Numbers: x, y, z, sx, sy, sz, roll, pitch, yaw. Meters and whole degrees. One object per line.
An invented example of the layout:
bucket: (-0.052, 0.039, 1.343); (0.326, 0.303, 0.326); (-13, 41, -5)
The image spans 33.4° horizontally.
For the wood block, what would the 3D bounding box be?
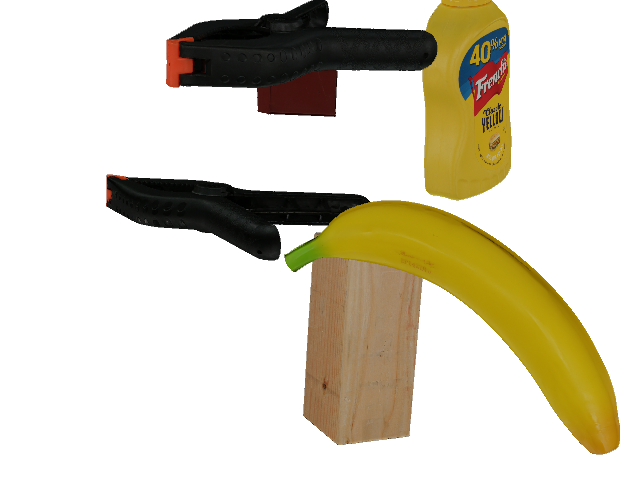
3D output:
wood block: (0.044, 0.099, 1.131); (0.090, 0.206, 0.091); (-2, 14, -26)

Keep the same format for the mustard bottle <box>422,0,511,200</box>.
mustard bottle: (0.122, -0.137, 0.887); (0.058, 0.192, 0.096); (17, 33, 38)

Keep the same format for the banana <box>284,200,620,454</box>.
banana: (0.080, 0.032, 0.556); (0.198, 0.070, 0.037); (31, 19, 13)

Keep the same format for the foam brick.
foam brick: (-0.026, -0.163, 1.163); (0.078, 0.051, 0.053); (0, 11, -18)

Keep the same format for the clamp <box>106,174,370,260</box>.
clamp: (-0.082, -0.023, 0.817); (0.210, 0.036, 0.164); (8, 13, 19)

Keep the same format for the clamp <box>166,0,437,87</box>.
clamp: (-0.026, -0.125, 0.669); (0.171, 0.039, 0.120); (-9, 21, -30)
